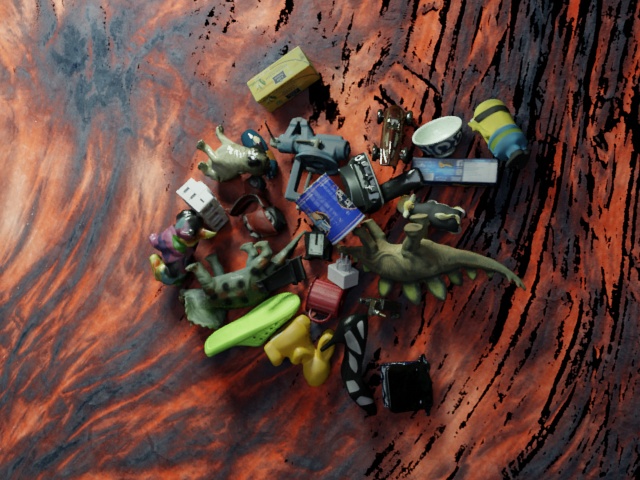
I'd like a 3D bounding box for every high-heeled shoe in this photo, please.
[{"bbox_3d":[0.109,0.294,1.290,0.145,0.086,0.248,-35,102,4],"label":"high-heeled shoe"}]

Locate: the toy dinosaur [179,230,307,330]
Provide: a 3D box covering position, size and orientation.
[{"bbox_3d":[-0.206,0.114,1.408,0.405,0.131,0.192,-16,101,8],"label":"toy dinosaur"}]

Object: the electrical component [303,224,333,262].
[{"bbox_3d":[-0.003,-0.004,1.381,0.075,0.047,0.119,0,85,17],"label":"electrical component"}]

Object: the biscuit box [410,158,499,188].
[{"bbox_3d":[0.319,-0.160,1.281,0.203,0.062,0.059,4,87,19],"label":"biscuit box"}]

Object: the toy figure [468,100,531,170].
[{"bbox_3d":[0.417,-0.243,1.227,0.089,0.082,0.180,-41,51,21],"label":"toy figure"}]

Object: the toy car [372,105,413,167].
[{"bbox_3d":[0.175,-0.255,1.298,0.089,0.053,0.202,8,52,7],"label":"toy car"}]

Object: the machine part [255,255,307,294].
[{"bbox_3d":[-0.096,0.094,1.362,0.039,0.139,0.084,28,133,51],"label":"machine part"}]

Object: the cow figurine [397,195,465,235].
[{"bbox_3d":[0.257,-0.063,1.275,0.168,0.098,0.068,18,97,19],"label":"cow figurine"}]

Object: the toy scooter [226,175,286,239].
[{"bbox_3d":[-0.179,-0.073,1.433,0.135,0.075,0.184,-32,73,13],"label":"toy scooter"}]

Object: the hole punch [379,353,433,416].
[{"bbox_3d":[0.201,0.343,1.272,0.116,0.092,0.142,-3,80,-12],"label":"hole punch"}]

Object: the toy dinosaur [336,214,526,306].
[{"bbox_3d":[0.225,0.044,1.234,0.472,0.105,0.198,1,115,41],"label":"toy dinosaur"}]

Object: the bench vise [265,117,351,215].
[{"bbox_3d":[-0.043,-0.191,1.370,0.224,0.128,0.240,13,76,9],"label":"bench vise"}]

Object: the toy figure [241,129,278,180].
[{"bbox_3d":[-0.157,-0.231,1.445,0.058,0.064,0.154,-37,74,2],"label":"toy figure"}]

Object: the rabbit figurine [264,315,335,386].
[{"bbox_3d":[-0.030,0.280,1.347,0.162,0.122,0.173,-35,89,3],"label":"rabbit figurine"}]

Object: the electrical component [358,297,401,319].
[{"bbox_3d":[0.149,0.164,1.294,0.078,0.102,0.045,2,82,44],"label":"electrical component"}]

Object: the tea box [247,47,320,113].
[{"bbox_3d":[-0.095,-0.422,1.425,0.170,0.098,0.068,-33,75,15],"label":"tea box"}]

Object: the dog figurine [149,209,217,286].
[{"bbox_3d":[-0.359,0.022,1.417,0.219,0.108,0.191,-11,84,49],"label":"dog figurine"}]

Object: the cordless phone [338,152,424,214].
[{"bbox_3d":[0.150,-0.156,1.303,0.184,0.088,0.146,-24,78,29],"label":"cordless phone"}]

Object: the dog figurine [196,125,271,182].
[{"bbox_3d":[-0.217,-0.191,1.422,0.191,0.172,0.121,30,67,19],"label":"dog figurine"}]
